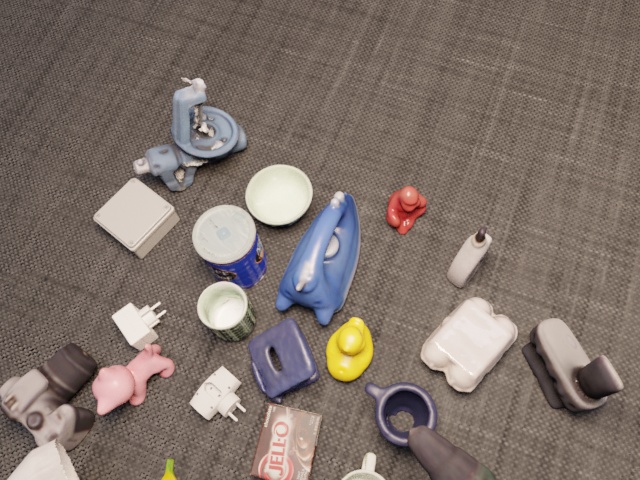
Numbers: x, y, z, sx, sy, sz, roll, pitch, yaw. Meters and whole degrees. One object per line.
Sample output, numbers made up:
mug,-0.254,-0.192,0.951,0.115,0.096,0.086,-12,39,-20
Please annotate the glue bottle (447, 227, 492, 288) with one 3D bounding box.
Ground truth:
glue bottle,0.251,0.019,0.936,0.037,0.173,0.078,38,74,18

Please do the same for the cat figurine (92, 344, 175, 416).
cat figurine,-0.307,0.217,0.914,0.067,0.118,0.128,37,74,17

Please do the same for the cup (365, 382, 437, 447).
cup,0.118,0.265,0.881,0.117,0.095,0.092,32,72,16

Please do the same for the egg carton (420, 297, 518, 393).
egg carton,0.241,0.167,0.929,0.107,0.069,0.150,40,75,18

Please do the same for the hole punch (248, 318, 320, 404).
hole punch,-0.061,0.195,0.923,0.101,0.091,0.108,-23,67,-6

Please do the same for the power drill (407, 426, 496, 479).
power drill,0.202,0.349,0.778,0.229,0.208,0.076,39,75,18

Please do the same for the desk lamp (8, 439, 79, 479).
desk lamp,-0.405,0.380,0.798,0.203,0.214,0.117,-30,68,-9

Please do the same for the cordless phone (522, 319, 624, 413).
cordless phone,0.386,0.176,0.854,0.094,0.185,0.147,-24,67,-7

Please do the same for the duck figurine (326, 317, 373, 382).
duck figurine,0.048,0.174,0.929,0.077,0.086,0.104,17,69,11

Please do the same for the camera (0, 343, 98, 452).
camera,-0.421,0.243,0.919,0.143,0.101,0.137,37,74,17

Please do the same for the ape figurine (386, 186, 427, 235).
ape figurine,0.154,-0.064,1.021,0.078,0.092,0.076,-13,67,-2

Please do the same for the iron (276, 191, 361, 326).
iron,0.009,0.003,0.974,0.118,0.141,0.258,16,69,10

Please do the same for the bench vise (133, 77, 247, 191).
bench vise,-0.235,-0.181,1.025,0.121,0.220,0.208,38,74,18
